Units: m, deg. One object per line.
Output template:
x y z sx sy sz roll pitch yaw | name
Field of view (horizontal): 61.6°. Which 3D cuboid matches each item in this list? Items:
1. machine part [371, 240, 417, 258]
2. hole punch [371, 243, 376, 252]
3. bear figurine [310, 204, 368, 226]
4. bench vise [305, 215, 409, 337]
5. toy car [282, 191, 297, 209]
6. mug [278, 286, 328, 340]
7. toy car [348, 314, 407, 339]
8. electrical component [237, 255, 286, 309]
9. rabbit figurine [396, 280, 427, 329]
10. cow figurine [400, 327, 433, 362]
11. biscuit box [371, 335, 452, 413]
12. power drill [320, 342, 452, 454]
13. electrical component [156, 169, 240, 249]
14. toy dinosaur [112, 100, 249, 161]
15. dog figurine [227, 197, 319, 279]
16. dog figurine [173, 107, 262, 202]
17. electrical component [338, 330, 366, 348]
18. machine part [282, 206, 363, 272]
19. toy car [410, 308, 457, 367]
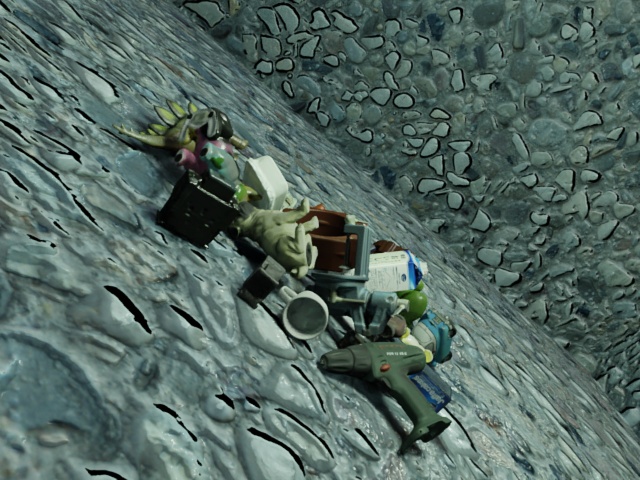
0.195 0.087 1.482 0.179 0.179 0.056 42 47 -1 | machine part
0.068 0.029 1.393 0.142 0.092 0.116 -29 70 -29 | hole punch
0.021 -0.048 1.515 0.195 0.132 0.120 43 -12 -12 | bear figurine
0.075 0.069 1.089 0.224 0.240 0.128 2 -5 31 | bench vise
-0.107 -0.102 1.465 0.073 0.056 0.202 40 17 -8 | toy car
-0.034 0.130 1.020 0.109 0.081 0.107 37 5 2 | mug
0.096 0.157 1.175 0.202 0.053 0.089 23 17 26 | toy car
-0.103 0.070 1.002 0.048 0.075 0.119 41 20 -8 | electrical component
0.198 0.159 1.333 0.121 0.159 0.170 26 -3 -14 | rabbit figurine
0.179 0.229 1.257 0.167 0.068 0.098 45 -1 -4 | cow figurine
0.196 0.286 1.173 0.203 0.059 0.063 43 15 4 | biscuit box
0.129 0.278 0.983 0.232 0.086 0.207 -2 40 -39 | power drill
-0.215 -0.063 0.977 0.114 0.134 0.058 29 20 -32 | electrical component
-0.312 -0.246 1.297 0.198 0.105 0.471 36 17 2 | toy dinosaur
-0.109 0.002 1.106 0.121 0.191 0.172 70 20 -47 | dog figurine
-0.212 -0.159 1.183 0.219 0.109 0.191 48 40 -51 | dog figurine
0.085 0.222 1.103 0.102 0.045 0.078 38 18 -12 | electrical component
-0.003 -0.004 1.261 0.202 0.087 0.201 10 22 0 | machine part
0.268 0.251 1.334 0.103 0.161 0.109 -24 51 -25 | toy car
